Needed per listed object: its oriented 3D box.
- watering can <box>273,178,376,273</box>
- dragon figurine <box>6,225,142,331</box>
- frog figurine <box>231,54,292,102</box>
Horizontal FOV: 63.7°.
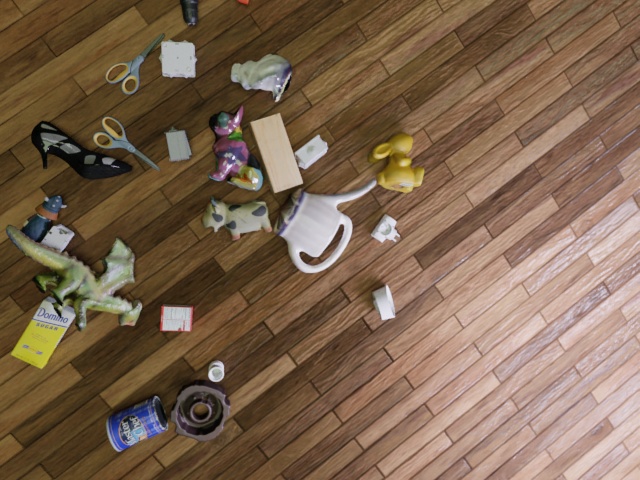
[{"bbox_3d":[0.005,-0.076,1.517,0.223,0.104,0.349,31,86,-13],"label":"watering can"},{"bbox_3d":[-0.628,0.085,1.404,0.246,0.122,0.405,-37,112,-35],"label":"dragon figurine"},{"bbox_3d":[-0.162,-0.469,1.435,0.159,0.120,0.140,27,59,-4],"label":"frog figurine"}]
